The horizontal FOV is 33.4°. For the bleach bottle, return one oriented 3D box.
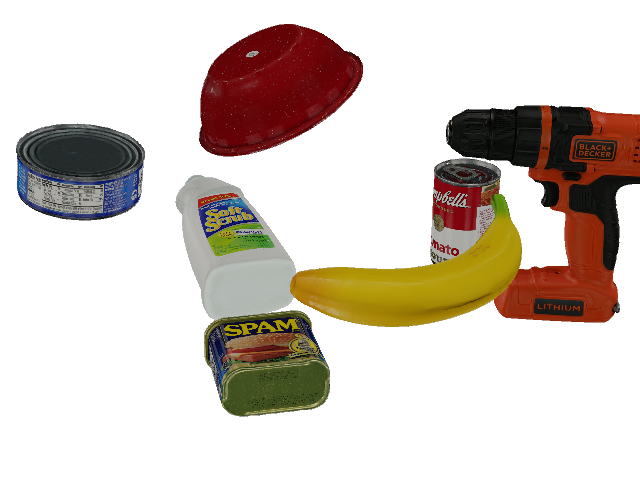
[{"bbox_3d":[-0.112,-0.008,1.171,0.102,0.068,0.251,-8,30,-20],"label":"bleach bottle"}]

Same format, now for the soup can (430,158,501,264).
[{"bbox_3d":[0.149,-0.025,1.103,0.068,0.102,0.068,0,27,0],"label":"soup can"}]

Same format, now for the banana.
[{"bbox_3d":[0.072,0.024,0.706,0.197,0.037,0.070,-19,51,-36],"label":"banana"}]

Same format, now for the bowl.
[{"bbox_3d":[-0.047,-0.143,0.940,0.162,0.055,0.162,-21,31,13],"label":"bowl"}]

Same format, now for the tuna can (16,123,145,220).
[{"bbox_3d":[-0.164,-0.047,0.730,0.086,0.034,0.086,7,29,-4],"label":"tuna can"}]

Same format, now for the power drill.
[{"bbox_3d":[0.193,-0.024,0.905,0.184,0.188,0.057,4,28,5],"label":"power drill"}]

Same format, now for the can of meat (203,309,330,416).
[{"bbox_3d":[-0.048,0.110,0.955,0.102,0.057,0.084,-5,27,-13],"label":"can of meat"}]
